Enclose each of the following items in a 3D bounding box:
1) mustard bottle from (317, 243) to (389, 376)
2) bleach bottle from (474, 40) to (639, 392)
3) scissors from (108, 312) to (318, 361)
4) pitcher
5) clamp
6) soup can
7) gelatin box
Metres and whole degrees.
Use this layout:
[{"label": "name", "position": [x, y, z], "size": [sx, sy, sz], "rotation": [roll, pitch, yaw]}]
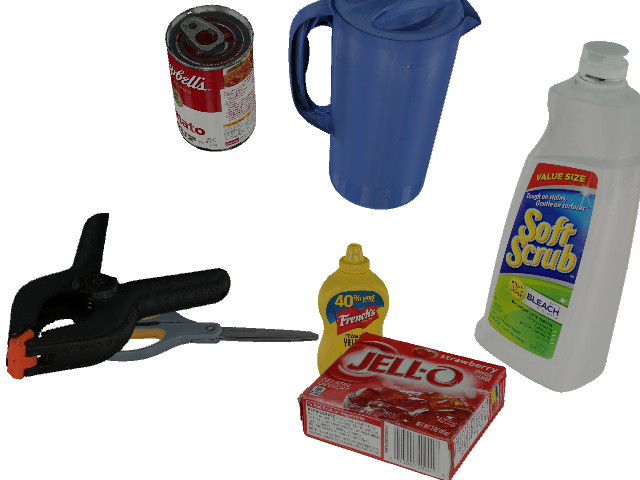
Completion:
[{"label": "mustard bottle", "position": [0.045, 0.096, 1.447], "size": [0.096, 0.192, 0.058], "rotation": [-2, 20, -6]}, {"label": "bleach bottle", "position": [0.174, -0.019, 0.756], "size": [0.067, 0.251, 0.103], "rotation": [-20, 37, -33]}, {"label": "scissors", "position": [-0.111, 0.073, 0.969], "size": [0.201, 0.016, 0.096], "rotation": [-6, 34, -13]}, {"label": "pitcher", "position": [0.059, -0.152, 1.115], "size": [0.149, 0.243, 0.144], "rotation": [32, 51, 24]}, {"label": "clamp", "position": [-0.156, 0.034, 0.720], "size": [0.120, 0.039, 0.171], "rotation": [25, 31, 28]}, {"label": "soup can", "position": [-0.086, -0.128, 0.856], "size": [0.068, 0.068, 0.102], "rotation": [0, -34, -1]}, {"label": "gelatin box", "position": [0.044, 0.085, 0.570], "size": [0.089, 0.030, 0.073], "rotation": [13, 30, 29]}]
